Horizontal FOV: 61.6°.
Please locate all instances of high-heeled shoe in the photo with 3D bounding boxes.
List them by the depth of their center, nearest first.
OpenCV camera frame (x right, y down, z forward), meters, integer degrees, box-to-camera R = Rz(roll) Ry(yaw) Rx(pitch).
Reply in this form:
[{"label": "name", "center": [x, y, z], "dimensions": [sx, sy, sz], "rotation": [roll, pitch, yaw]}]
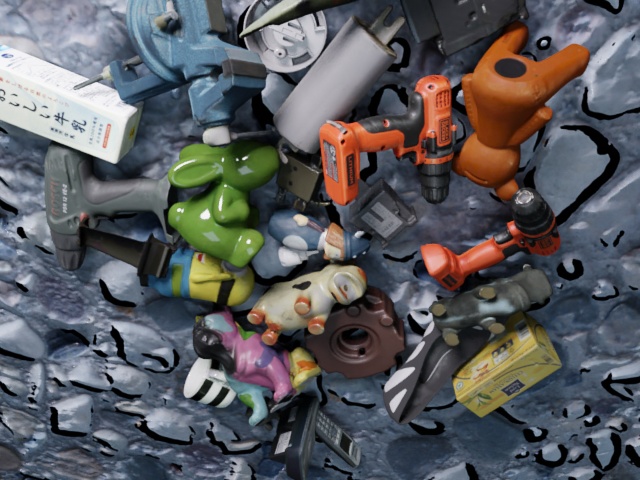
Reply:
[{"label": "high-heeled shoe", "center": [0.210, 0.205, 0.888], "dimensions": [0.249, 0.145, 0.086], "rotation": [-34, 114, 23]}]

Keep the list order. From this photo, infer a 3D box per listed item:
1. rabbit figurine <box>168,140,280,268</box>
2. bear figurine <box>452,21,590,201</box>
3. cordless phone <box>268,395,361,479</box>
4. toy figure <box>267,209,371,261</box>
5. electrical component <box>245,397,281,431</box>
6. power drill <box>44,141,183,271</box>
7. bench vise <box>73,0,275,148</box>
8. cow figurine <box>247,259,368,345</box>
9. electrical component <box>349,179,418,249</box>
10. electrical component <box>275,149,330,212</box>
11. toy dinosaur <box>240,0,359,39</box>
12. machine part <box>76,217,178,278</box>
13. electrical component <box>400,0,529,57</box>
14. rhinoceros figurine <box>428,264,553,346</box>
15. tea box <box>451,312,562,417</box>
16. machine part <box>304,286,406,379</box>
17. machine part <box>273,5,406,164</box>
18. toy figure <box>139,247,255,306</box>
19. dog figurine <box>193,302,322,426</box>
[{"label": "rabbit figurine", "center": [-0.129, -0.075, 0.754], "dimensions": [0.159, 0.121, 0.170], "rotation": [27, 114, -16]}, {"label": "bear figurine", "center": [0.247, -0.155, 0.700], "dimensions": [0.132, 0.120, 0.195], "rotation": [-44, 149, -18]}, {"label": "cordless phone", "center": [0.004, 0.400, 1.015], "dimensions": [0.089, 0.147, 0.184], "rotation": [-35, 111, 30]}, {"label": "toy figure", "center": [-0.001, -0.003, 0.813], "dimensions": [0.155, 0.064, 0.057], "rotation": [19, 86, 10]}, {"label": "electrical component", "center": [-0.114, 0.339, 1.059], "dimensions": [0.063, 0.021, 0.094], "rotation": [-35, 114, 22]}, {"label": "power drill", "center": [-0.312, -0.041, 0.816], "dimensions": [0.207, 0.086, 0.231], "rotation": [8, 122, 6]}, {"label": "bench vise", "center": [-0.181, -0.213, 0.665], "dimensions": [0.241, 0.129, 0.223], "rotation": [-7, 108, 33]}, {"label": "cow figurine", "center": [-0.010, 0.087, 0.857], "dimensions": [0.195, 0.127, 0.085], "rotation": [-21, 118, 31]}, {"label": "electrical component", "center": [0.079, -0.052, 0.798], "dimensions": [0.075, 0.048, 0.119], "rotation": [-40, 113, 22]}, {"label": "electrical component", "center": [-0.019, -0.089, 0.786], "dimensions": [0.078, 0.045, 0.102], "rotation": [27, 120, 21]}, {"label": "toy dinosaur", "center": [0.086, -0.354, 0.557], "dimensions": [0.192, 0.131, 0.404], "rotation": [29, 115, -9]}, {"label": "machine part", "center": [-0.283, 0.011, 0.780], "dimensions": [0.139, 0.039, 0.084], "rotation": [23, 133, -13]}, {"label": "electrical component", "center": [0.167, -0.291, 0.643], "dimensions": [0.134, 0.058, 0.114], "rotation": [-23, 115, 15]}, {"label": "rhinoceros figurine", "center": [0.266, 0.101, 0.842], "dimensions": [0.190, 0.112, 0.073], "rotation": [-25, 87, 22]}, {"label": "tea box", "center": [0.308, 0.210, 0.913], "dimensions": [0.068, 0.098, 0.169], "rotation": [37, 118, -17]}, {"label": "machine part", "center": [0.060, 0.164, 0.924], "dimensions": [0.179, 0.056, 0.179], "rotation": [2, 122, 3]}, {"label": "machine part", "center": [0.016, -0.197, 0.697], "dimensions": [0.079, 0.079, 0.243], "rotation": [35, 118, -17]}, {"label": "toy figure", "center": [-0.195, 0.059, 0.863], "dimensions": [0.180, 0.082, 0.089], "rotation": [1, 132, -3]}, {"label": "dog figurine", "center": [-0.120, 0.189, 0.930], "dimensions": [0.219, 0.191, 0.108], "rotation": [51, 119, 14]}]
